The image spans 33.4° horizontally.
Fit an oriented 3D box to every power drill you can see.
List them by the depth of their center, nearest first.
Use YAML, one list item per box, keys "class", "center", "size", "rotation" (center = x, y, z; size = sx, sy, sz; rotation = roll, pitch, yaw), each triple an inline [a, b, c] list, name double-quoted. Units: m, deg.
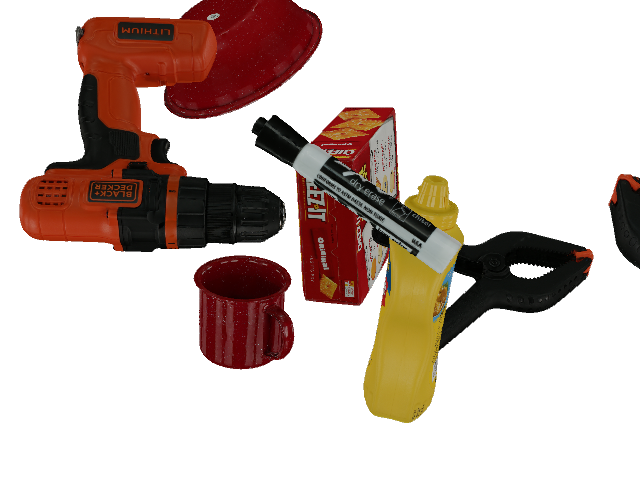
- class: "power drill"
  center: [-0.117, -0.078, 0.781]
  size: [0.184, 0.187, 0.057]
  rotation: [2, -33, -4]

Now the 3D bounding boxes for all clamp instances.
- class: "clamp"
  center: [0.262, 0.015, 0.706]
  size: [0.120, 0.039, 0.171]
  rotation: [-5, 45, -24]
- class: "clamp"
  center: [0.161, 0.041, 1.019]
  size: [0.210, 0.164, 0.036]
  rotation: [-2, -43, -5]

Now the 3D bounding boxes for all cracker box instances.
- class: "cracker box"
  center: [0.034, -0.045, 1.196]
  size: [0.072, 0.164, 0.213]
  rotation: [2, 22, 16]

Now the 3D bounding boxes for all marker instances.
- class: "marker"
  center: [0.016, -0.025, 0.538]
  size: [0.121, 0.020, 0.020]
  rotation: [35, 5, 7]

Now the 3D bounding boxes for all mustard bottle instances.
- class: "mustard bottle"
  center: [0.075, 0.040, 0.836]
  size: [0.058, 0.192, 0.096]
  rotation: [13, 26, 10]

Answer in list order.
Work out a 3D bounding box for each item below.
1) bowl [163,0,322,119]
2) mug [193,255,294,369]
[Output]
- class: "bowl"
  center: [-0.082, -0.181, 0.960]
  size: [0.162, 0.055, 0.162]
  rotation: [-20, 37, 15]
- class: "mug"
  center: [-0.068, 0.075, 1.031]
  size: [0.117, 0.081, 0.093]
  rotation: [25, 33, 37]
